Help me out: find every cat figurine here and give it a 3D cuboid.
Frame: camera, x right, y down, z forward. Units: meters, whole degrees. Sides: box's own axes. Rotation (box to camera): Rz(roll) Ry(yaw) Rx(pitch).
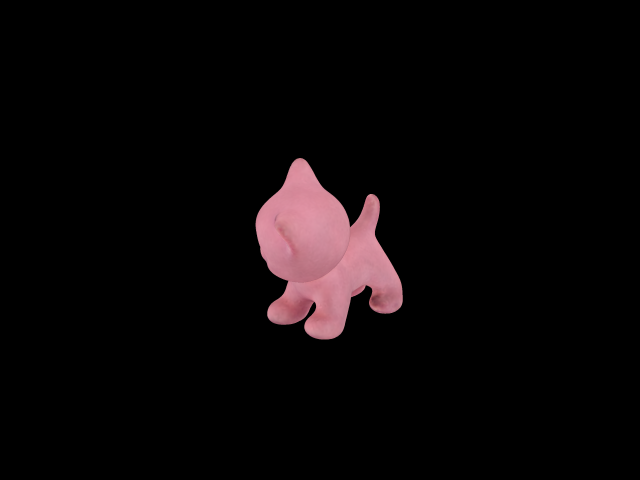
[{"bbox_3d":[0.004,0.001,0.400,0.067,0.118,0.128,14,22,40],"label":"cat figurine"}]
